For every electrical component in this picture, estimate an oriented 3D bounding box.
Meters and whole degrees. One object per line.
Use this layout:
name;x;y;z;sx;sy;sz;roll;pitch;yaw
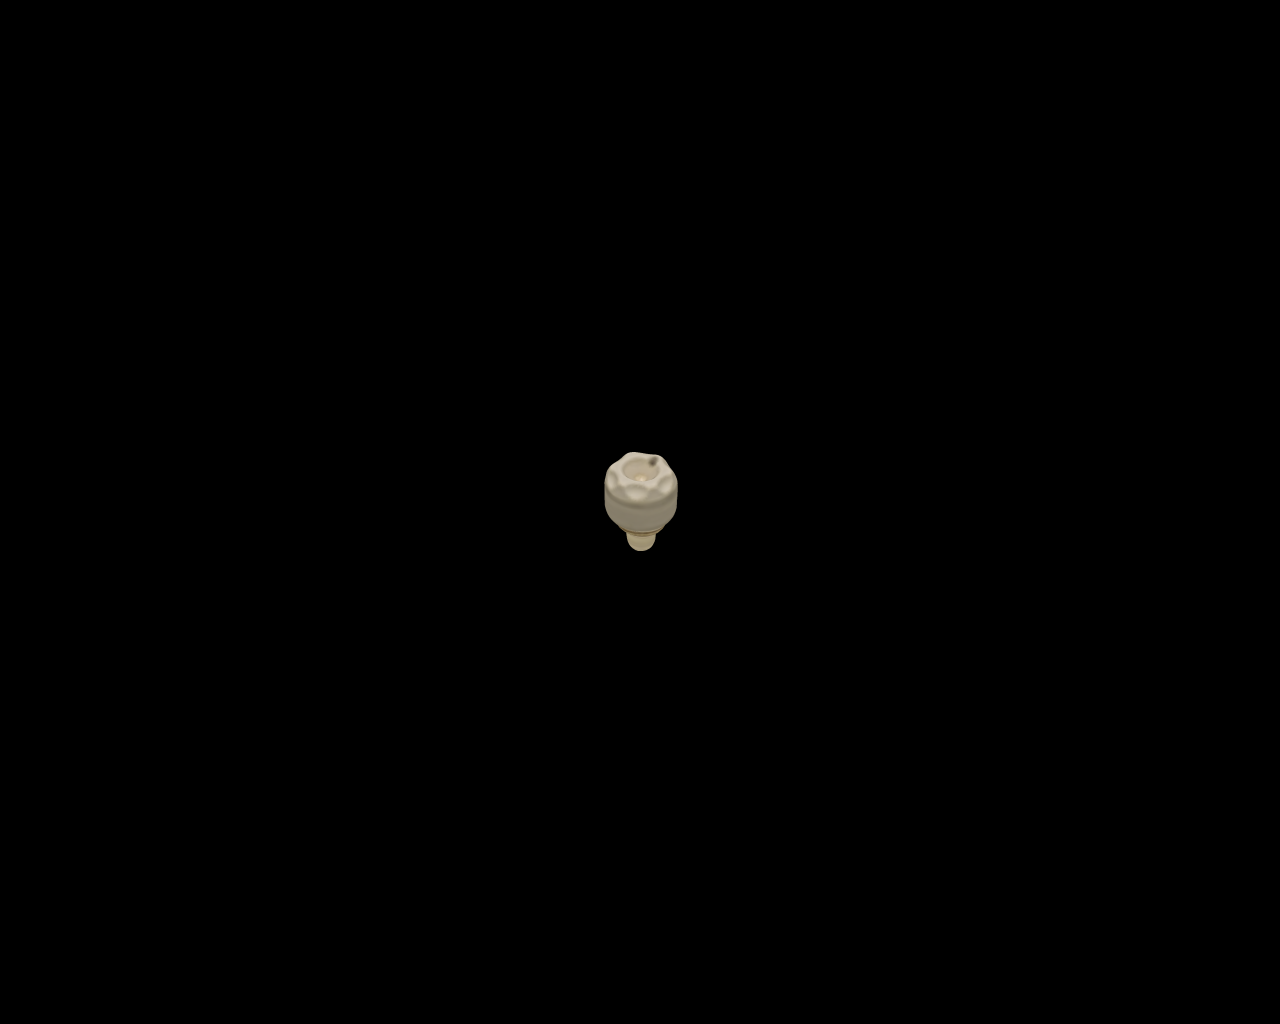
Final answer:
electrical component;0.001;-0.003;0.650;0.043;0.062;0.043;0;39;0
